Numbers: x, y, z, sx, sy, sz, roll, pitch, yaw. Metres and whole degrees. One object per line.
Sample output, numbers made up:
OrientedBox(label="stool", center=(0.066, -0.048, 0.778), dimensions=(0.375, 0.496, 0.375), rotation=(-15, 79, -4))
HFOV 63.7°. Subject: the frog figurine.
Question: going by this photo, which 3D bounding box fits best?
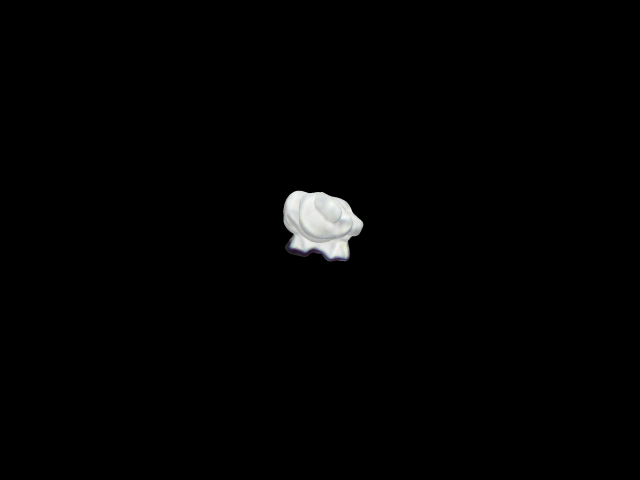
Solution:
OrientedBox(label="frog figurine", center=(0.003, -0.043, 0.850), dimensions=(0.138, 0.125, 0.156), rotation=(27, -30, 17))
